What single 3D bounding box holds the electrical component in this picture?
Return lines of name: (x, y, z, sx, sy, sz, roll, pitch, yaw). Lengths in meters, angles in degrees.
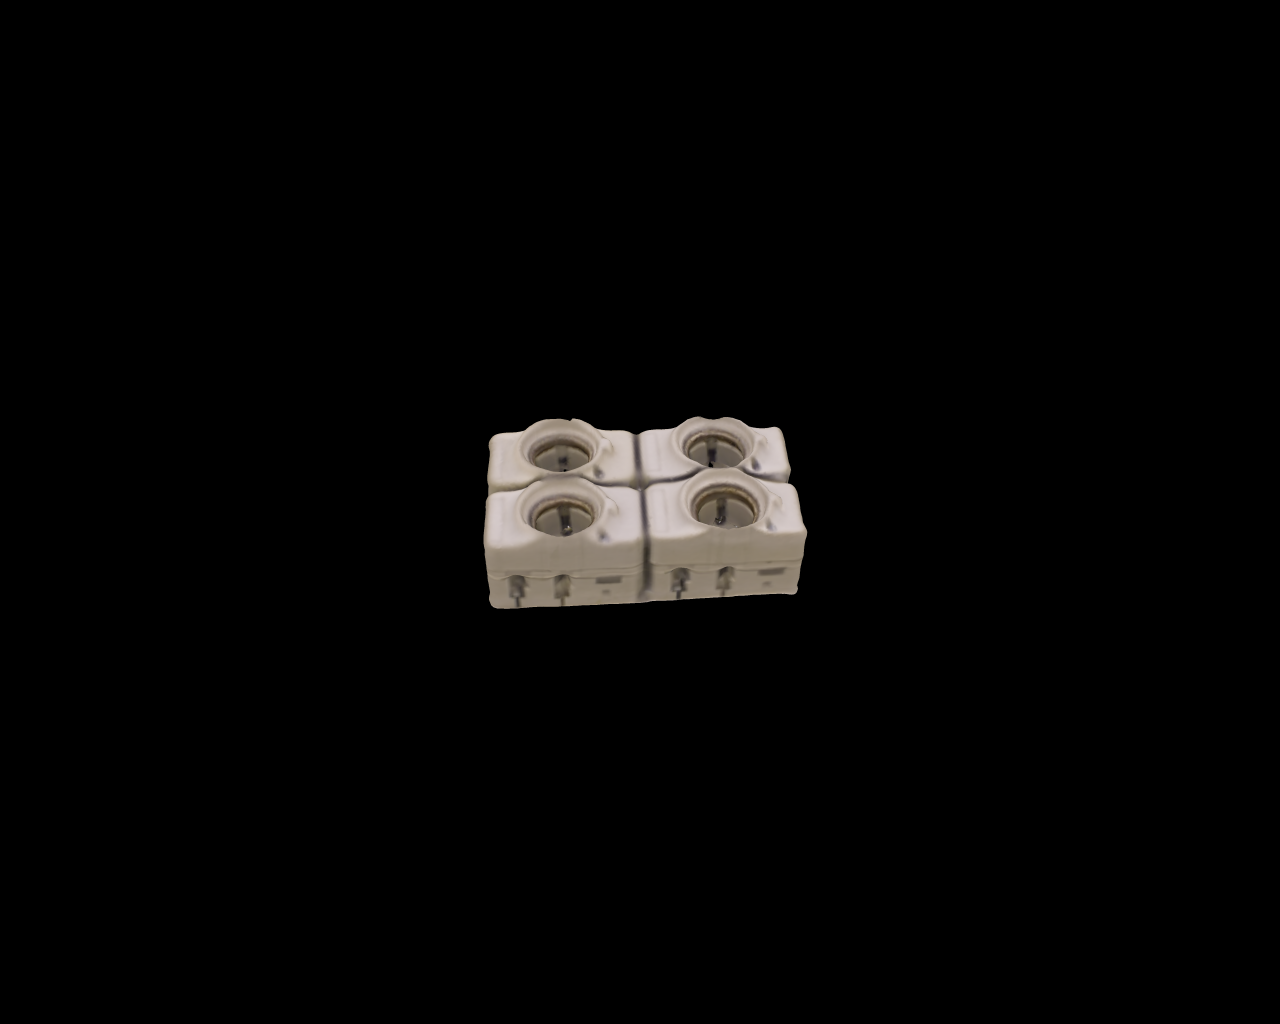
electrical component: (0.001, -0.003, 0.650, 0.186, 0.060, 0.105, -2, 43, -2)
